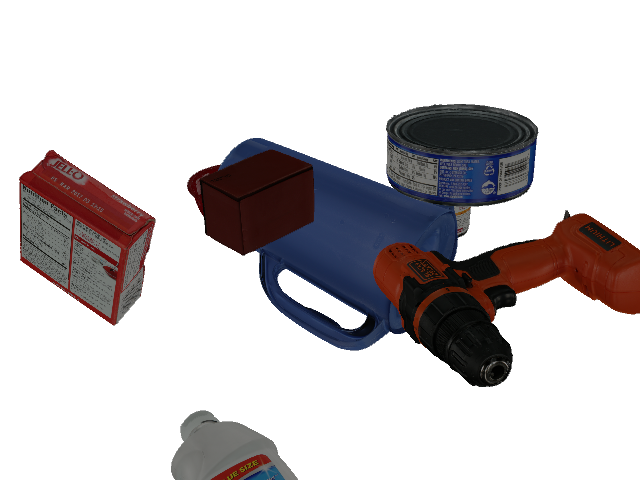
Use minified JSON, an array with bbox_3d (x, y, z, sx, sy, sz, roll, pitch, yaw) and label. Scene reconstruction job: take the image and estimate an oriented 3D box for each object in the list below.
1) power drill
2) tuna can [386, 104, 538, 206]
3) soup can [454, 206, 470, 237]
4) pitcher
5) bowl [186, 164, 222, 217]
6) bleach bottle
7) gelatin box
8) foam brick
[{"bbox_3d":[0.152,0.039,0.813,0.187,0.057,0.185,-10,28,-16],"label":"power drill"},{"bbox_3d":[0.080,-0.050,0.613,0.086,0.034,0.086,-1,24,0],"label":"tuna can"},{"bbox_3d":[0.145,-0.061,1.267,0.068,0.102,0.068,0,27,0],"label":"soup can"},{"bbox_3d":[0.003,-0.005,1.079,0.243,0.145,0.149,26,27,25],"label":"pitcher"},{"bbox_3d":[-0.085,-0.043,1.316,0.162,0.055,0.162,4,25,-2],"label":"bowl"},{"bbox_3d":[-0.048,0.203,0.725,0.102,0.068,0.251,-17,35,-20],"label":"bleach bottle"},{"bbox_3d":[-0.136,-0.001,0.616,0.073,0.030,0.089,33,-36,8],"label":"gelatin box"},{"bbox_3d":[-0.050,-0.032,0.856,0.078,0.051,0.053,-26,36,-34],"label":"foam brick"}]
